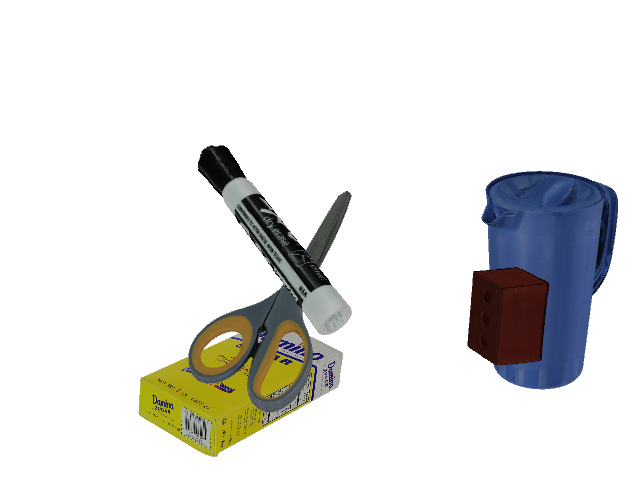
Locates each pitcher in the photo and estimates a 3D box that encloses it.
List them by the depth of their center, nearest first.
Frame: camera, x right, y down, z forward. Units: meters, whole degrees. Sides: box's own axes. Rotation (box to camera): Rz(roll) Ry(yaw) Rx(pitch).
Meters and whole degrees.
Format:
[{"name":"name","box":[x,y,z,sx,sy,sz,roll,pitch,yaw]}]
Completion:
[{"name":"pitcher","box":[0.269,0.045,1.261,0.149,0.243,0.144,4,24,15]}]

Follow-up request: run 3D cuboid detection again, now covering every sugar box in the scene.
[{"name":"sugar box","box":[-0.069,0.128,0.969,0.093,0.048,0.175,23,30,32]}]

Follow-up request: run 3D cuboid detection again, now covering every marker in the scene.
[{"name":"marker","box":[-0.025,-0.004,0.519,0.020,0.020,0.121,0,43,-48]}]

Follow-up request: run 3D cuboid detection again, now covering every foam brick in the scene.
[{"name":"foam brick","box":[0.172,0.069,0.985,0.051,0.078,0.053,-6,18,-24]}]

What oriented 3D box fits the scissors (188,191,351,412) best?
[{"name":"scissors","box":[-0.036,0.036,0.772,0.096,0.201,0.016,0,-43,11]}]
